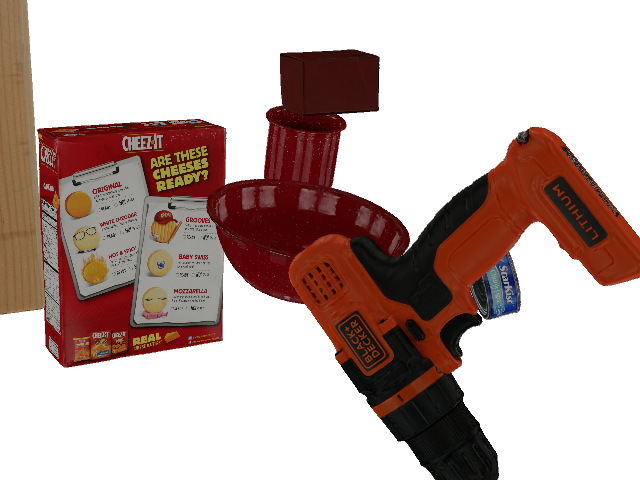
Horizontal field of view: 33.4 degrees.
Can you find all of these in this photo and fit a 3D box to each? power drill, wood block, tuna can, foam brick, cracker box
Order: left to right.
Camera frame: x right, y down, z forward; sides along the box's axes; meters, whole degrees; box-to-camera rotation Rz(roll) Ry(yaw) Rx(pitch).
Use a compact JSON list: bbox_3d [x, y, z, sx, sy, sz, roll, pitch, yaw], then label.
[{"bbox_3d":[-0.218,-0.064,0.624,0.090,0.206,0.090,-7,26,-22],"label":"wood block"},{"bbox_3d":[-0.176,-0.002,1.002,0.163,0.214,0.072,-7,17,-30],"label":"cracker box"},{"bbox_3d":[0.008,-0.143,0.967,0.078,0.051,0.053,-7,19,-23],"label":"foam brick"},{"bbox_3d":[0.096,0.039,0.627,0.188,0.184,0.057,-38,-4,16],"label":"power drill"},{"bbox_3d":[0.171,0.035,1.074,0.033,0.086,0.086,-15,1,-3],"label":"tuna can"}]

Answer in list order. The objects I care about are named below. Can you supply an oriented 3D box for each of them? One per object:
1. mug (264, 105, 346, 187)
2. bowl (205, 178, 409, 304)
[{"bbox_3d":[-0.017,-0.107,1.241,0.093,0.081,0.117,16,26,17],"label":"mug"},{"bbox_3d":[-0.014,0.006,0.841,0.162,0.055,0.162,10,22,-4],"label":"bowl"}]
